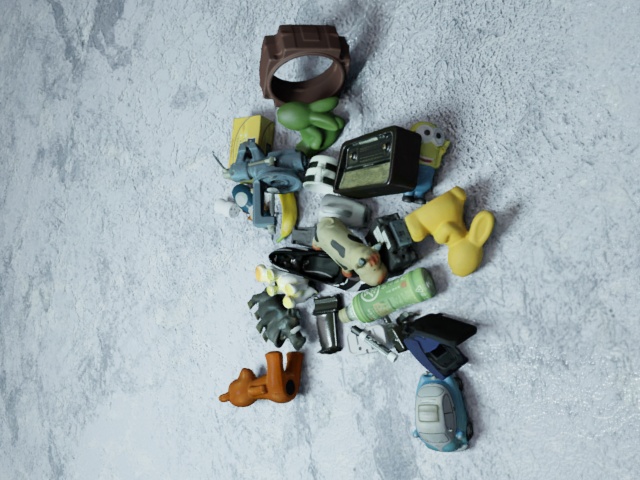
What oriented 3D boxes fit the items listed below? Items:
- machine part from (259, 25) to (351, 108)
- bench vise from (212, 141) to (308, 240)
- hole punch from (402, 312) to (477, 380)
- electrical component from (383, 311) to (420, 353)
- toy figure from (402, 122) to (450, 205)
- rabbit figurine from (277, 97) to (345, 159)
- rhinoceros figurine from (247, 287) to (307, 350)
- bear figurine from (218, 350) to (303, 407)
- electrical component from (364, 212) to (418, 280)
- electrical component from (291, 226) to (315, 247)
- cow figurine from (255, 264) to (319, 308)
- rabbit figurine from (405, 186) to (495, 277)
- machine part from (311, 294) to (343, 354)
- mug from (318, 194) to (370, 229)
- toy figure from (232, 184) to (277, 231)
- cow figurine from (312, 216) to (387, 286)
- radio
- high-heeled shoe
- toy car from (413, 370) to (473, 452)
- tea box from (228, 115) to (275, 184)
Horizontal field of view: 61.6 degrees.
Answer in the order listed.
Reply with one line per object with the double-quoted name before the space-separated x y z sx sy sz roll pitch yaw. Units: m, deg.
"machine part" -0.038 -0.404 1.272 0.201 0.201 0.087 115 147 -62
"bench vise" -0.138 -0.126 1.299 0.224 0.128 0.240 -3 72 5
"hole punch" 0.237 0.207 1.072 0.116 0.142 0.092 19 115 38
"electrical component" 0.188 0.197 1.137 0.045 0.078 0.102 -51 52 42
"toy figure" 0.213 -0.168 1.170 0.089 0.082 0.180 18 98 52
"rabbit figurine" -0.024 -0.275 1.280 0.159 0.170 0.121 -9 78 31
"rhinoceros figurine" -0.100 0.195 1.299 0.112 0.073 0.190 -30 47 -11
"bear figurine" -0.144 0.335 1.291 0.196 0.120 0.132 -10 74 35
"electrical component" 0.153 0.011 1.150 0.058 0.134 0.115 -17 72 -17
"electrical component" -0.003 -0.004 1.280 0.119 0.074 0.047 3 85 36
"cow figurine" -0.083 0.096 1.310 0.168 0.098 0.068 31 124 42
"rabbit figurine" 0.281 -0.013 1.102 0.162 0.122 0.173 -28 82 15
"machine part" 0.020 0.197 1.256 0.084 0.039 0.139 -8 76 25
"mug" 0.056 -0.064 1.240 0.107 0.109 0.080 10 84 20
"toy figure" -0.176 -0.084 1.412 0.155 0.058 0.064 48 140 26
"cow figurine" 0.068 0.022 1.154 0.085 0.127 0.195 -40 67 -18
"radio" 0.121 -0.164 1.174 0.230 0.073 0.131 0 79 60
"high-heeled shoe" 0.005 0.061 1.222 0.249 0.145 0.086 9 85 35
"toy car" 0.234 0.342 1.062 0.109 0.103 0.161 -8 80 29
"tea box" -0.184 -0.239 1.434 0.098 0.068 0.169 -1 81 32
